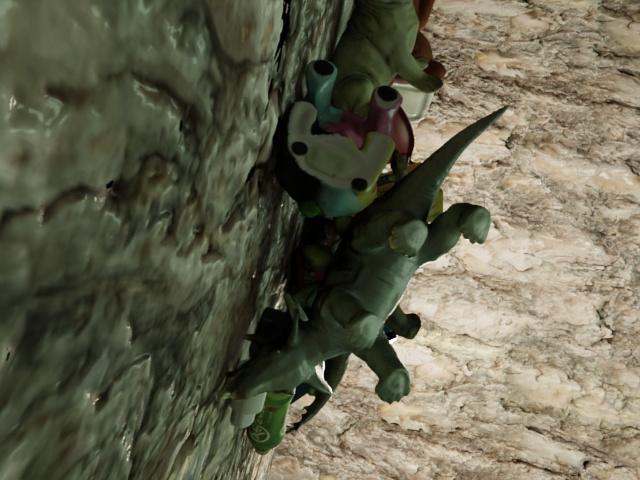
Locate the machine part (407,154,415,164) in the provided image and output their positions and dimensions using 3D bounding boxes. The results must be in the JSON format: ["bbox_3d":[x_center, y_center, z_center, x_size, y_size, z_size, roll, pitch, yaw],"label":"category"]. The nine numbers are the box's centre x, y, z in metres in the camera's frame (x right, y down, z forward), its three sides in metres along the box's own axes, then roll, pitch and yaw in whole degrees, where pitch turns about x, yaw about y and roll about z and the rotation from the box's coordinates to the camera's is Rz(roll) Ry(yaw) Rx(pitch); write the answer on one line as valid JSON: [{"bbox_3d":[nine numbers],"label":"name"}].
[{"bbox_3d":[0.122,-0.130,1.250,0.087,0.202,0.200,-57,164,-63],"label":"machine part"}]

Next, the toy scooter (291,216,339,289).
[{"bbox_3d":[-0.002,-0.003,0.923,0.135,0.075,0.184,100,3,-60],"label":"toy scooter"}]

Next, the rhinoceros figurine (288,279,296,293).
[{"bbox_3d":[-0.024,0.087,1.070,0.190,0.073,0.112,77,18,-79],"label":"rhinoceros figurine"}]

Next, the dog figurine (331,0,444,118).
[{"bbox_3d":[0.050,-0.256,0.664,0.190,0.172,0.121,58,3,-36],"label":"dog figurine"}]

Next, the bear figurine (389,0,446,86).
[{"bbox_3d":[0.126,-0.316,0.815,0.132,0.120,0.195,7,75,-82],"label":"bear figurine"}]

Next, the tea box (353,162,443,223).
[{"bbox_3d":[0.120,-0.064,0.941,0.098,0.170,0.068,-115,-173,-46],"label":"tea box"}]

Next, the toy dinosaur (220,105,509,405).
[{"bbox_3d":[0.057,0.031,0.602,0.404,0.131,0.192,-56,-150,-6],"label":"toy dinosaur"}]

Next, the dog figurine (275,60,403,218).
[{"bbox_3d":[0.014,-0.077,0.608,0.219,0.108,0.191,104,2,-65],"label":"dog figurine"}]

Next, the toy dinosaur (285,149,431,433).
[{"bbox_3d":[0.055,0.090,0.834,0.105,0.198,0.470,-148,-112,-65],"label":"toy dinosaur"}]

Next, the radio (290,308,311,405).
[{"bbox_3d":[-0.030,0.216,1.008,0.131,0.073,0.229,-28,149,-28],"label":"radio"}]

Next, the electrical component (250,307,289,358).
[{"bbox_3d":[-0.065,0.136,0.749,0.119,0.048,0.075,100,6,-53],"label":"electrical component"}]

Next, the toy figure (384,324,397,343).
[{"bbox_3d":[0.081,0.107,0.963,0.089,0.180,0.082,-17,158,-35],"label":"toy figure"}]
